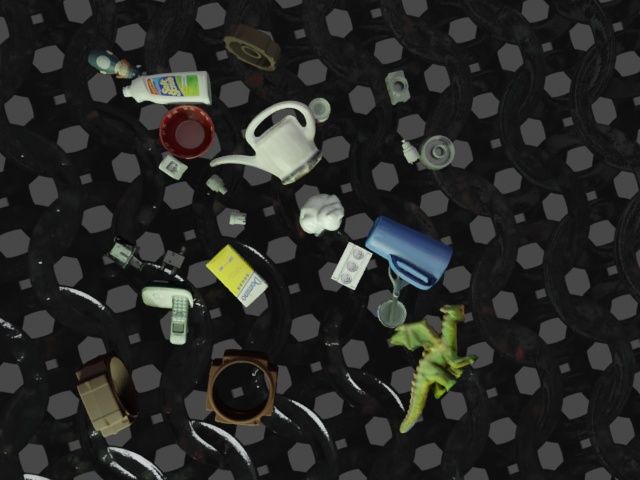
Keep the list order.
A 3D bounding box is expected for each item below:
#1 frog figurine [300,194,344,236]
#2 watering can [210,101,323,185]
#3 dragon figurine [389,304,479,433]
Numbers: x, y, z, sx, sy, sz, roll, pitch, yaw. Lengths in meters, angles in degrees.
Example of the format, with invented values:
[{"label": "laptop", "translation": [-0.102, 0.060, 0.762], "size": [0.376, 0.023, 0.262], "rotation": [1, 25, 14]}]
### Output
[{"label": "frog figurine", "translation": [0.005, -0.076, 1.513], "size": [0.138, 0.159, 0.122], "rotation": [-35, 91, -3]}, {"label": "watering can", "translation": [-0.143, -0.258, 1.533], "size": [0.344, 0.106, 0.222], "rotation": [-34, 105, 19]}, {"label": "dragon figurine", "translation": [0.318, 0.361, 1.577], "size": [0.412, 0.121, 0.245], "rotation": [-43, 76, -5]}]
